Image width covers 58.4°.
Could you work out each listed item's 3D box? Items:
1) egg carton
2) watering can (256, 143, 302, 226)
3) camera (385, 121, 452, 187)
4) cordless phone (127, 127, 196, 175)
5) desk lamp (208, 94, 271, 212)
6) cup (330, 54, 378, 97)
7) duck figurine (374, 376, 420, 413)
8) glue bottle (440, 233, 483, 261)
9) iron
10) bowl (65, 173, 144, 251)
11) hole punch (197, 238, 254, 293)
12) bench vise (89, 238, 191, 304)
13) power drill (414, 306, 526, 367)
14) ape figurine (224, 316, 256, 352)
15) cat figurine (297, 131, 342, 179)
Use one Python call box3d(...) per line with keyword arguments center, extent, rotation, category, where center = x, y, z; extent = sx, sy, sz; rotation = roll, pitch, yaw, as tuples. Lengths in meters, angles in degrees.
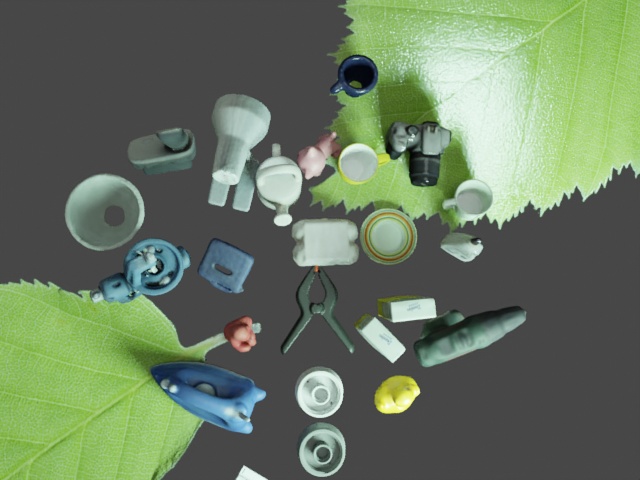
box3d(center=(0.012, 0.005, 1.286), extent=(0.150, 0.069, 0.107), rotation=(-3, 84, -4), category="egg carton")
box3d(center=(-0.085, -0.121, 1.229), extent=(0.101, 0.194, 0.173), rotation=(-27, 86, -6), category="watering can")
box3d(center=(0.225, -0.196, 1.306), extent=(0.143, 0.100, 0.137), rotation=(4, 84, -3), category="camera")
box3d(center=(-0.346, -0.207, 1.224), extent=(0.147, 0.185, 0.094), rotation=(-15, 85, -5), category="cordless phone")
box3d(center=(-0.178, -0.181, 1.219), extent=(0.118, 0.213, 0.203), rotation=(11, 83, -2), category="desk lamp")
box3d(center=(0.072, -0.359, 1.315), extent=(0.118, 0.095, 0.092), rotation=(-34, 87, -7), category="cup")
box3d(center=(0.172, 0.343, 1.254), extent=(0.104, 0.086, 0.077), rotation=(-26, 86, -6), category="duck figurine")
box3d(center=(0.321, 0.011, 1.255), extent=(0.078, 0.173, 0.037), rotation=(32, 83, 0), category="glue bottle")
box3d(center=(-0.250, 0.324, 1.198), extent=(0.258, 0.141, 0.119), rotation=(21, 83, -2), category="iron")
box3d(center=(-0.462, -0.057, 1.256), extent=(0.167, 0.074, 0.167), rotation=(0, 84, -4), category="bowl")
box3d(center=(-0.205, 0.059, 1.254), extent=(0.108, 0.091, 0.101), rotation=(27, 83, -1), category="hole punch")
box3d(center=(-0.371, 0.079, 1.175), extent=(0.121, 0.219, 0.207), rotation=(45, 83, 2), category="bench vise")
box3d(center=(0.299, 0.195, 1.216), extent=(0.229, 0.208, 0.075), rotation=(-25, 86, -6), category="power drill")
box3d(center=(-0.172, 0.202, 1.241), extent=(0.076, 0.092, 0.078), rotation=(21, 83, -1), category="ape figurine")
box3d(center=(-0.005, -0.192, 1.281), extent=(0.067, 0.117, 0.128), rotation=(41, 83, 1), category="cat figurine")
